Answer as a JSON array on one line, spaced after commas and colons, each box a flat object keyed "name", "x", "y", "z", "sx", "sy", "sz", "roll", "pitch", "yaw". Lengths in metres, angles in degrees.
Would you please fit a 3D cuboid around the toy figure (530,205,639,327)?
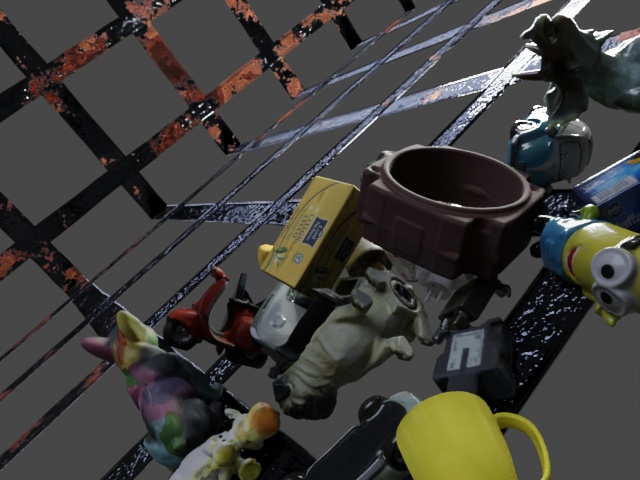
[{"name": "toy figure", "x": 0.292, "y": 0.015, "z": 0.559, "sx": 0.089, "sy": 0.082, "sz": 0.180, "roll": -31, "pitch": 18, "yaw": 2}]

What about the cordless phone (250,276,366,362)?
[{"name": "cordless phone", "x": -0.001, "y": 0.114, "z": 0.802, "sx": 0.184, "sy": 0.088, "sz": 0.146, "roll": -13, "pitch": 31, "yaw": 38}]

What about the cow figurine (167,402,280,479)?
[{"name": "cow figurine", "x": -0.123, "y": 0.273, "z": 0.682, "sx": 0.167, "sy": 0.068, "sz": 0.098, "roll": -45, "pitch": 17, "yaw": -22}]

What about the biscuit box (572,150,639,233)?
[{"name": "biscuit box", "x": 0.397, "y": -0.075, "z": 0.606, "sx": 0.203, "sy": 0.062, "sz": 0.059, "roll": -32, "pitch": 23, "yaw": 13}]

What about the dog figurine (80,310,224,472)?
[{"name": "dog figurine", "x": -0.253, "y": 0.210, "z": 0.799, "sx": 0.108, "sy": 0.219, "sz": 0.192, "roll": -38, "pitch": 20, "yaw": 6}]

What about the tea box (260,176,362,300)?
[{"name": "tea box", "x": -0.002, "y": -0.002, "z": 0.797, "sx": 0.098, "sy": 0.068, "sz": 0.169, "roll": 19, "pitch": 76, "yaw": 51}]

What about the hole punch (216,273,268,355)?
[{"name": "hole punch", "x": -0.125, "y": 0.138, "z": 0.957, "sx": 0.115, "sy": 0.092, "sz": 0.142, "roll": -62, "pitch": 15, "yaw": 22}]

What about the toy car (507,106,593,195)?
[{"name": "toy car", "x": 0.338, "y": -0.130, "z": 0.779, "sx": 0.103, "sy": 0.109, "sz": 0.162, "roll": 15, "pitch": 39, "yaw": 35}]

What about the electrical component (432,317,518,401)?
[{"name": "electrical component", "x": 0.159, "y": 0.138, "z": 0.550, "sx": 0.075, "sy": 0.047, "sz": 0.119, "roll": -24, "pitch": 25, "yaw": 31}]

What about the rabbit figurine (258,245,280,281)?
[{"name": "rabbit figurine", "x": -0.033, "y": 0.032, "z": 0.981, "sx": 0.162, "sy": 0.122, "sz": 0.173, "roll": -36, "pitch": 2, "yaw": -7}]

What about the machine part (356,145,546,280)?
[{"name": "machine part", "x": 0.165, "y": -0.046, "z": 0.688, "sx": 0.201, "sy": 0.087, "sz": 0.201, "roll": 27, "pitch": 36, "yaw": 31}]

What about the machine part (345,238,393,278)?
[{"name": "machine part", "x": 0.057, "y": -0.009, "z": 0.896, "sx": 0.079, "sy": 0.079, "sz": 0.243, "roll": -33, "pitch": 43, "yaw": 8}]

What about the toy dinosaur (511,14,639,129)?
[{"name": "toy dinosaur", "x": 0.435, "y": -0.222, "z": 0.696, "sx": 0.405, "sy": 0.131, "sz": 0.192, "roll": -11, "pitch": 15, "yaw": -25}]

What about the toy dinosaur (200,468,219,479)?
[{"name": "toy dinosaur", "x": -0.097, "y": 0.370, "z": 0.395, "sx": 0.199, "sy": 0.105, "sz": 0.472, "roll": -28, "pitch": 27, "yaw": 13}]

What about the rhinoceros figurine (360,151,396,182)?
[{"name": "rhinoceros figurine", "x": 0.128, "y": -0.075, "z": 0.965, "sx": 0.112, "sy": 0.073, "sz": 0.190, "roll": -39, "pitch": 37, "yaw": 40}]

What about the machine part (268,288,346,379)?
[{"name": "machine part", "x": -0.017, "y": 0.124, "z": 0.723, "sx": 0.084, "sy": 0.039, "sz": 0.138, "roll": 2, "pitch": -57, "yaw": -57}]

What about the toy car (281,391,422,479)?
[{"name": "toy car", "x": 0.032, "y": 0.234, "z": 0.539, "sx": 0.202, "sy": 0.056, "sz": 0.074, "roll": -41, "pitch": 28, "yaw": -8}]

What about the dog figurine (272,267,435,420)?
[{"name": "dog figurine", "x": 0.037, "y": 0.137, "z": 0.695, "sx": 0.190, "sy": 0.121, "sz": 0.172, "roll": -45, "pitch": -19, "yaw": 29}]

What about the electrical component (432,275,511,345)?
[{"name": "electrical component", "x": 0.183, "y": 0.082, "z": 0.640, "sx": 0.102, "sy": 0.045, "sz": 0.078, "roll": -48, "pitch": -5, "yaw": -33}]

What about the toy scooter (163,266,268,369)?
[{"name": "toy scooter", "x": -0.145, "y": 0.120, "z": 0.844, "sx": 0.075, "sy": 0.184, "sz": 0.135, "roll": -9, "pitch": 62, "yaw": 58}]
